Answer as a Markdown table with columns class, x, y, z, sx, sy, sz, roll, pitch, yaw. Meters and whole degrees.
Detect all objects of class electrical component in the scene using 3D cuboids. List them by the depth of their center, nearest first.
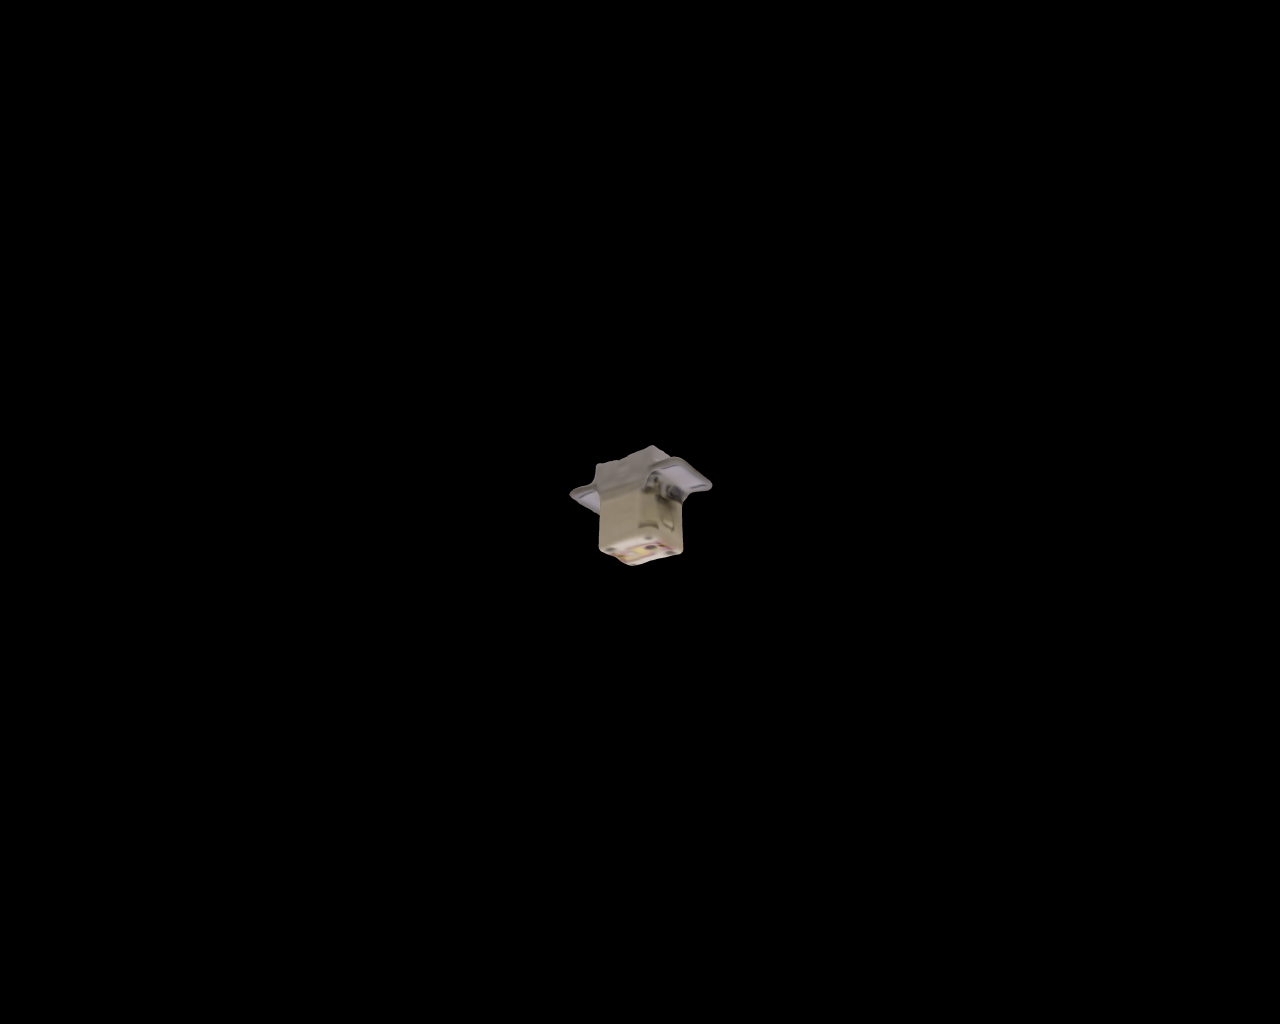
| class | x | y | z | sx | sy | sz | roll | pitch | yaw |
| --- | --- | --- | --- | --- | --- | --- | --- | --- | --- |
| electrical component | 0.001 | -0.003 | 0.650 | 0.081 | 0.064 | 0.042 | -18 | -32 | 31 |
